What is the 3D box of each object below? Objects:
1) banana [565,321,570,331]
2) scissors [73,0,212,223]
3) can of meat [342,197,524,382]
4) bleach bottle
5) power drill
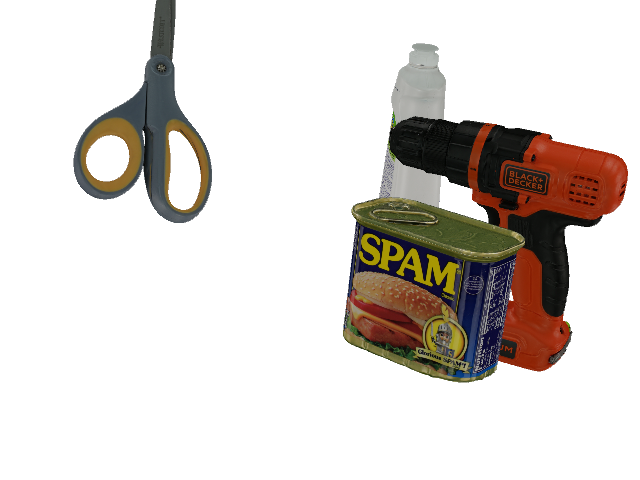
[{"bbox_3d":[0.137,0.061,1.019,0.198,0.037,0.069,26,17,39],"label":"banana"},{"bbox_3d":[-0.123,-0.103,0.698,0.096,0.202,0.016,-6,-20,-24],"label":"scissors"},{"bbox_3d":[0.063,0.029,0.636,0.102,0.084,0.057,20,23,35],"label":"can of meat"},{"bbox_3d":[0.101,-0.086,1.161,0.068,0.251,0.102,0,26,-9],"label":"bleach bottle"},{"bbox_3d":[0.135,0.000,0.834,0.185,0.188,0.057,16,32,25],"label":"power drill"}]
